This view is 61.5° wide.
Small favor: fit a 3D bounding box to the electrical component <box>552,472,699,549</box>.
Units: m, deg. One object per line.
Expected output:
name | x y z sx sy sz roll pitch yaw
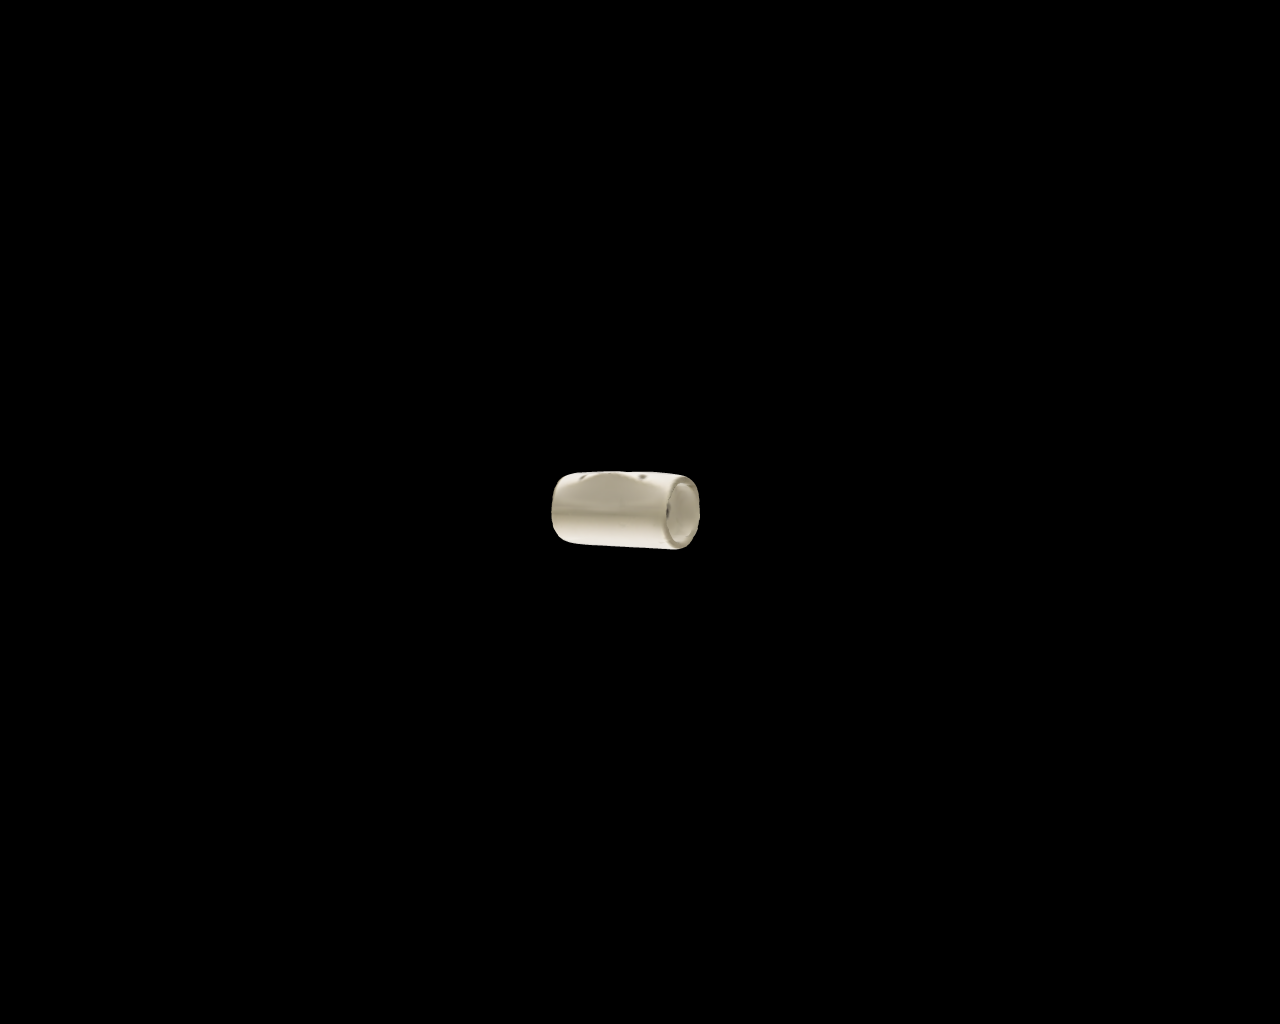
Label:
electrical component | 0.001 -0.003 0.650 0.077 0.043 0.079 2 4 31
